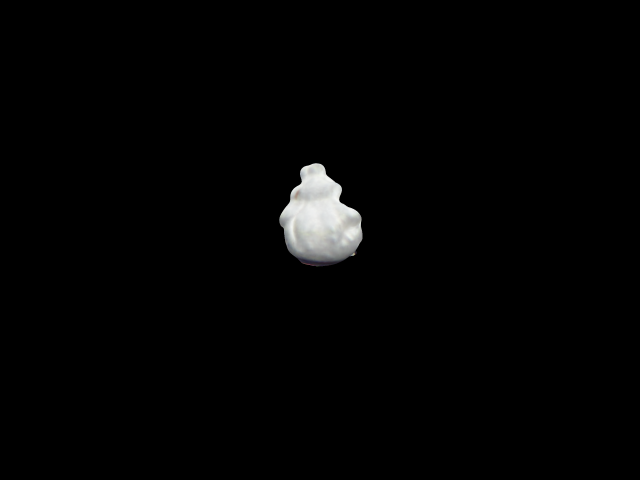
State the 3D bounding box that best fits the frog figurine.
[{"bbox_3d":[0.003,-0.043,0.850,0.137,0.157,0.124,8,21,22],"label":"frog figurine"}]
